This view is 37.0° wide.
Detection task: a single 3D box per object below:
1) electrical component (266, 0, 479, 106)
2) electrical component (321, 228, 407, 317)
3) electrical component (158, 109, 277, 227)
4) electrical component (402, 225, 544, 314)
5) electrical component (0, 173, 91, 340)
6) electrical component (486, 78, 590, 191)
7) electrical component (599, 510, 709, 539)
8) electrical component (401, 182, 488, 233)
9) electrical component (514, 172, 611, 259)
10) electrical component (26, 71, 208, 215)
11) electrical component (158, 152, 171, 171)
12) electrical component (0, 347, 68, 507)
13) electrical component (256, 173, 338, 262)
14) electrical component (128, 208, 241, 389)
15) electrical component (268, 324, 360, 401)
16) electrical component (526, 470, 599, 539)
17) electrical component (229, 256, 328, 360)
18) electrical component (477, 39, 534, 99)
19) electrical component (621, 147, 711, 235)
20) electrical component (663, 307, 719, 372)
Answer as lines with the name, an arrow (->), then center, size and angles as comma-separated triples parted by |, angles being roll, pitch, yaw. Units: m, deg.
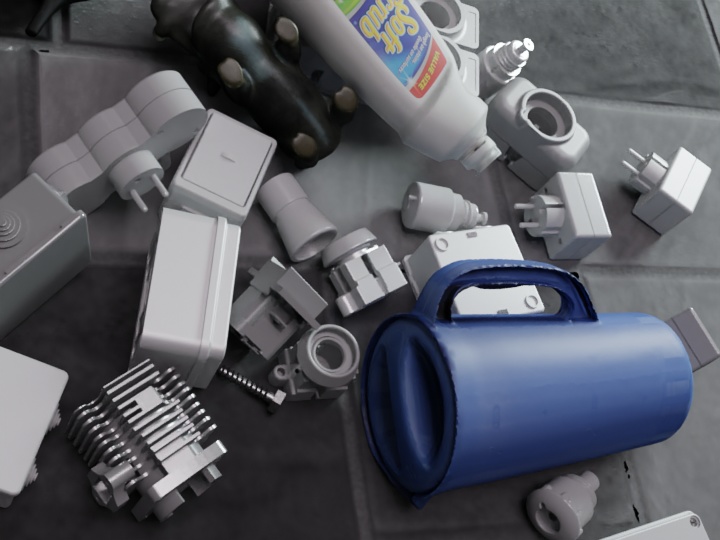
electrical component -> 0.014, -0.208, 0.963 | 0.186, 0.060, 0.105 | 13, 60, -17
electrical component -> 0.000, 0.000, 0.859 | 0.066, 0.048, 0.055 | -26, 85, -32
electrical component -> -0.111, -0.068, 0.834 | 0.062, 0.061, 0.096 | 26, 57, -10
electrical component -> 0.095, 0.013, 0.895 | 0.100, 0.048, 0.099 | -9, 67, -29
electrical component -> -0.233, -0.009, 0.727 | 0.048, 0.099, 0.100 | 43, 67, 6
electrical component -> 0.158, -0.126, 0.985 | 0.095, 0.059, 0.053 | 41, 56, 0
electrical component -> 0.224, 0.252, 0.819 | 0.109, 0.056, 0.108 | -9, 69, -27
electrical component -> 0.072, -0.050, 0.919 | 0.078, 0.040, 0.040 | 10, 61, -20
electrical component -> 0.172, -0.048, 0.958 | 0.077, 0.047, 0.065 | -1, 65, -24
electrical component -> -0.169, -0.077, 0.789 | 0.138, 0.052, 0.073 | -36, 78, 0
electrical component -> -0.168, -0.102, 0.841 | 0.040, 0.040, 0.046 | -3, 71, -25
electrical component -> -0.249, 0.097, 0.695 | 0.100, 0.048, 0.099 | 23, 57, -12
electrical component -> -0.053, -0.045, 0.861 | 0.044, 0.044, 0.065 | -25, 71, -32
electrical component -> -0.126, 0.022, 0.772 | 0.057, 0.078, 0.113 | 12, 60, -15
electrical component -> -0.029, 0.070, 0.802 | 0.066, 0.055, 0.048 | -1, 65, -24
electrical component -> 0.164, 0.179, 0.839 | 0.062, 0.048, 0.048 | -30, 79, -40
electrical component -> -0.066, 0.030, 0.797 | 0.063, 0.081, 0.042 | -47, 113, -7
electrical component -> 0.130, -0.190, 0.999 | 0.040, 0.078, 0.040 | 16, 61, -32
electrical component -> 0.283, -0.086, 1.027 | 0.077, 0.047, 0.065 | 36, 56, -3
electrical component -> 0.260, 0.074, 0.924 | 0.076, 0.083, 0.047 | -30, 76, 6
